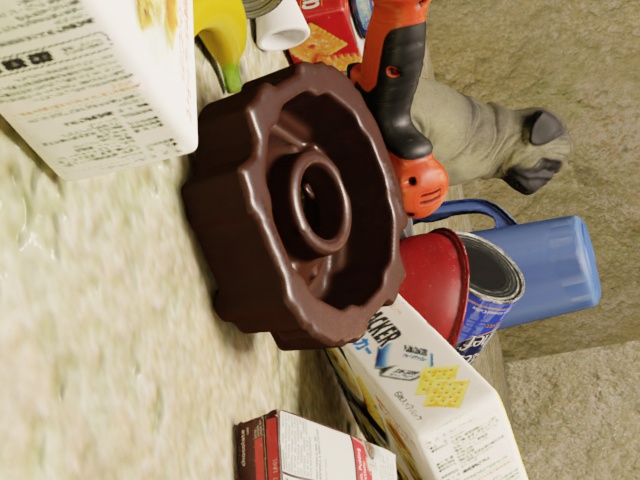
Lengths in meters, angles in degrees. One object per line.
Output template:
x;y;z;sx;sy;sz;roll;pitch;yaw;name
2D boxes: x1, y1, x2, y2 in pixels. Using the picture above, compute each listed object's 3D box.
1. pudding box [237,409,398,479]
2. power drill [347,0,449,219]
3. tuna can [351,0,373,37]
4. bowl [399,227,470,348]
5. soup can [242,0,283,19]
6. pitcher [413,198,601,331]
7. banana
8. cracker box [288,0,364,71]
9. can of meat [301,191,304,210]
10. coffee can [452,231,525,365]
0.002;0.156;0.618;0.113;0.039;0.090;27;48;-40;pudding box
0.028;-0.129;0.749;0.185;0.057;0.188;40;-38;42;power drill
0.049;-0.226;0.965;0.086;0.034;0.086;-9;90;-77;tuna can
0.079;0.060;1.025;0.162;0.055;0.162;-165;-90;-70;bowl
-0.048;-0.201;0.748;0.102;0.068;0.068;-80;155;-61;soup can
0.196;0.037;1.256;0.145;0.243;0.149;-70;142;-58;pitcher
-0.072;-0.130;0.638;0.197;0.037;0.069;-21;98;-78;banana
0.013;-0.209;1.051;0.213;0.072;0.164;63;20;-56;cracker box
-0.005;0.001;0.787;0.084;0.057;0.102;-72;148;-71;can of meat
0.133;0.076;1.104;0.102;0.102;0.140;-86;-160;-53;coffee can
